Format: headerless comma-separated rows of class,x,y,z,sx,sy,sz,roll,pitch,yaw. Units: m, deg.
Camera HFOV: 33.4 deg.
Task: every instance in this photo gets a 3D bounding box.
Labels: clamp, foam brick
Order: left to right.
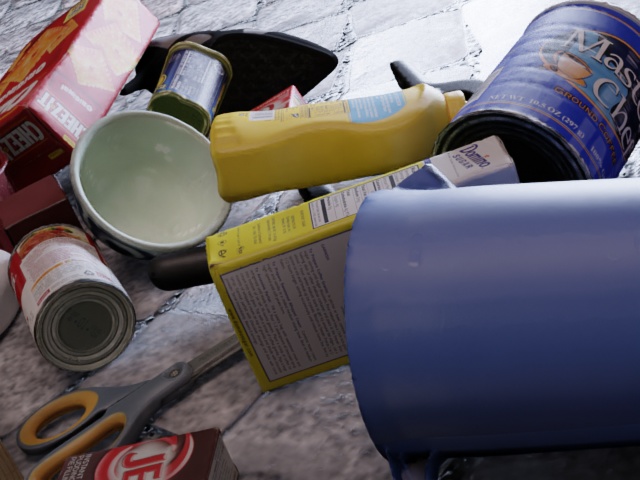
foam brick,-0.200,0.002,0.795,0.051,0.078,0.053,-27,30,-12
clamp,-0.005,0.001,0.704,0.164,0.036,0.210,-36,32,-31
clamp,0.070,-0.090,0.807,0.120,0.039,0.172,-44,31,-15

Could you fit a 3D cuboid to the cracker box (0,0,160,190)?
cracker box,-0.254,-0.130,0.984,0.164,0.072,0.213,-26,30,35

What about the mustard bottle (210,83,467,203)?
mustard bottle,0.024,-0.070,0.726,0.191,0.058,0.096,-9,16,2

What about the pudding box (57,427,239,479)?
pudding box,-0.094,0.147,0.526,0.090,0.039,0.113,-15,30,14

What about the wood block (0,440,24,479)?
wood block,-0.277,0.101,0.671,0.090,0.090,0.206,-33,31,-21

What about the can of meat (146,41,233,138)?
can of meat,-0.118,-0.099,0.887,0.057,0.102,0.084,21,37,-8

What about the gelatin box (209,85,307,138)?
gelatin box,-0.053,-0.078,0.855,0.089,0.030,0.073,-27,28,22

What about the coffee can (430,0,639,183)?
coffee can,0.145,-0.072,0.661,0.103,0.103,0.140,3,38,37

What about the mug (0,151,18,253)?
mug,-0.289,-0.009,0.865,0.117,0.081,0.093,-32,31,-18

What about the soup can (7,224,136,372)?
soup can,-0.170,0.038,0.726,0.068,0.068,0.102,-29,31,-12

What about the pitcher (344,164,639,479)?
pitcher,0.140,0.042,0.474,0.243,0.149,0.144,-5,19,22

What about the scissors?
scissors,-0.104,0.085,0.657,0.096,0.016,0.201,14,45,46

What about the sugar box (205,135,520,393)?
sugar box,0.033,0.015,0.605,0.176,0.093,0.048,-20,30,3
